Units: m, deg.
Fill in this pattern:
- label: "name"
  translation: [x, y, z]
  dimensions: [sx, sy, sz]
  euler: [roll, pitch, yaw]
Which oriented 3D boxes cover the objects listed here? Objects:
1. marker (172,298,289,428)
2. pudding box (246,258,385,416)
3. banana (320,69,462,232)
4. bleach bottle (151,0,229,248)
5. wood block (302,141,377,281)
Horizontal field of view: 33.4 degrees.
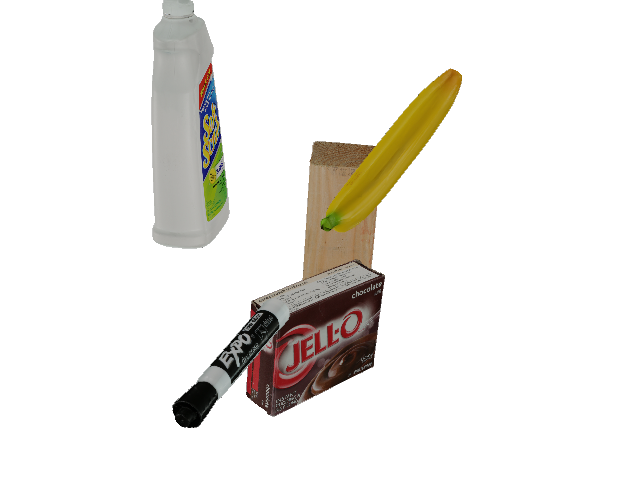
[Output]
- label: "marker"
  translation: [-0.052, 0.072, 0.633]
  dimensions: [0.020, 0.020, 0.121]
  euler: [0, 27, 27]
- label: "pudding box"
  translation: [-0.004, 0.074, 0.830]
  dimensions: [0.113, 0.090, 0.039]
  euler: [-23, 41, -39]
- label: "banana"
  translation: [0.065, -0.074, 0.984]
  dimensions: [0.037, 0.197, 0.070]
  euler: [40, -13, -6]
- label: "bleach bottle"
  translation: [-0.140, -0.125, 1.094]
  dimensions: [0.068, 0.251, 0.102]
  euler: [6, 28, 14]
- label: "wood block"
  translation: [0.026, -0.015, 1.382]
  dimensions: [0.090, 0.206, 0.090]
  euler: [5, 25, 1]
